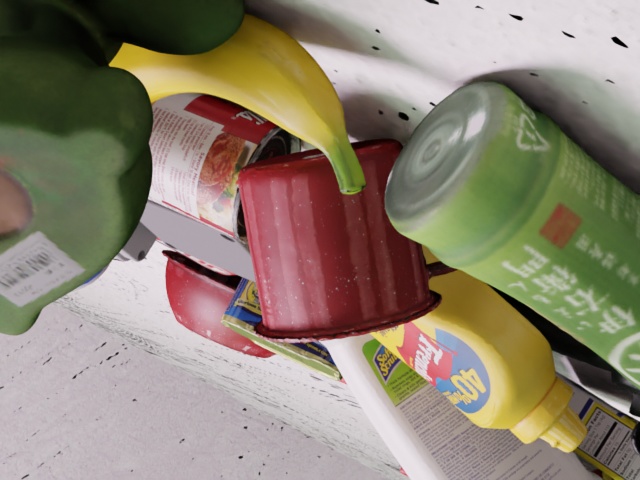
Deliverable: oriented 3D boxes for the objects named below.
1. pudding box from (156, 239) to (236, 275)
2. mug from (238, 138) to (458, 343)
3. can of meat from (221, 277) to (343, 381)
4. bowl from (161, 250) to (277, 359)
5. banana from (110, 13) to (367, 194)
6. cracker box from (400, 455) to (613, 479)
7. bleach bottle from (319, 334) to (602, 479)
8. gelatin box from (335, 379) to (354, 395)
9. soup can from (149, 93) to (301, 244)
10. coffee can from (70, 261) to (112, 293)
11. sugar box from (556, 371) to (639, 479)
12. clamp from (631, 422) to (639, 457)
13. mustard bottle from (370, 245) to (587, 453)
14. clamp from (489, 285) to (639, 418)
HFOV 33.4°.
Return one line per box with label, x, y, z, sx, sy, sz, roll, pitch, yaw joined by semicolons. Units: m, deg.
pudding box;-0.108;-0.011;0.854;0.113;0.039;0.090;32;167;-16
mug;0.018;-0.004;0.513;0.117;0.081;0.093;-10;-172;4
can of meat;-0.010;0.044;0.777;0.102;0.084;0.057;23;167;15
bowl;-0.077;0.064;0.962;0.162;0.055;0.162;23;180;0
banana;-0.058;-0.071;0.485;0.198;0.070;0.037;18;-164;42
cracker box;0.201;0.223;0.987;0.214;0.072;0.164;22;-177;23
bleach bottle;0.075;0.089;0.687;0.251;0.102;0.068;56;167;-3
gelatin box;0.054;0.102;0.895;0.030;0.073;0.089;17;163;40
soup can;-0.071;-0.048;0.583;0.102;0.068;0.068;23;166;18
coffee can;-0.228;-0.022;0.885;0.103;0.102;0.140;26;163;5
sugar box;0.226;0.153;0.724;0.176;0.048;0.093;30;180;35
clamp;0.267;0.135;0.624;0.171;0.039;0.120;27;169;-40
mustard bottle;0.072;0.050;0.602;0.191;0.058;0.096;40;156;4
clamp;0.190;0.074;0.607;0.164;0.036;0.210;30;169;-24
